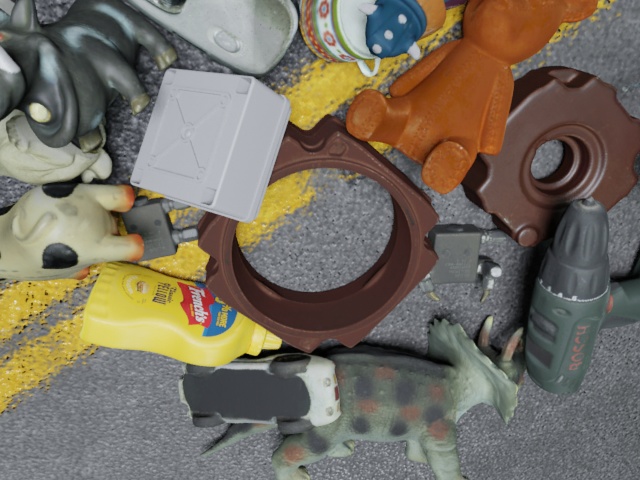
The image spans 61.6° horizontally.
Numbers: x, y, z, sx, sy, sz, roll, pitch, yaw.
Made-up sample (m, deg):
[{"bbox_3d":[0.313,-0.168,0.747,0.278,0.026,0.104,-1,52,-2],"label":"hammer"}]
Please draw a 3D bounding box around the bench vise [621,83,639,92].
[{"bbox_3d":[0.416,-0.105,0.501,0.240,0.129,0.223,-48,120,-12],"label":"bench vise"}]

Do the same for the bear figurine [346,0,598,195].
[{"bbox_3d":[0.131,-0.149,0.456,0.120,0.132,0.195,40,116,15],"label":"bear figurine"}]

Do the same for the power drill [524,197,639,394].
[{"bbox_3d":[0.303,0.047,0.548,0.207,0.086,0.231,-16,125,-29],"label":"power drill"}]

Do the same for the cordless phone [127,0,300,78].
[{"bbox_3d":[-0.080,-0.180,0.386,0.146,0.184,0.088,30,103,-18],"label":"cordless phone"}]

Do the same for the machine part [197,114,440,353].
[{"bbox_3d":[-0.001,-0.002,0.529,0.201,0.087,0.201,37,105,-19],"label":"machine part"}]

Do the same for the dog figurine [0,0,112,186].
[{"bbox_3d":[-0.300,-0.086,0.461,0.191,0.121,0.172,-25,112,20],"label":"dog figurine"}]

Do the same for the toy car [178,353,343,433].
[{"bbox_3d":[-0.071,0.159,0.571,0.202,0.056,0.073,-8,89,30],"label":"toy car"}]

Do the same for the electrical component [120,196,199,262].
[{"bbox_3d":[-0.171,-0.013,0.539,0.094,0.021,0.063,-12,115,0],"label":"electrical component"}]

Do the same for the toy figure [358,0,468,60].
[{"bbox_3d":[0.084,-0.195,0.418,0.064,0.057,0.154,36,79,15],"label":"toy figure"}]

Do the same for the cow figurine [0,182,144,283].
[{"bbox_3d":[-0.264,0.003,0.473,0.195,0.127,0.085,-14,79,36],"label":"cow figurine"}]

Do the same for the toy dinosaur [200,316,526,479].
[{"bbox_3d":[0.055,0.178,0.606,0.405,0.131,0.192,-1,99,1],"label":"toy dinosaur"}]

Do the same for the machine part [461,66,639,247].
[{"bbox_3d":[0.231,-0.079,0.538,0.179,0.056,0.179,-3,113,-6],"label":"machine part"}]

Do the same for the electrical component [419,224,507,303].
[{"bbox_3d":[0.149,0.025,0.580,0.102,0.045,0.078,4,115,-9],"label":"electrical component"}]

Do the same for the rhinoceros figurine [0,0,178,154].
[{"bbox_3d":[-0.183,-0.128,0.394,0.073,0.190,0.112,-22,120,29],"label":"rhinoceros figurine"}]
